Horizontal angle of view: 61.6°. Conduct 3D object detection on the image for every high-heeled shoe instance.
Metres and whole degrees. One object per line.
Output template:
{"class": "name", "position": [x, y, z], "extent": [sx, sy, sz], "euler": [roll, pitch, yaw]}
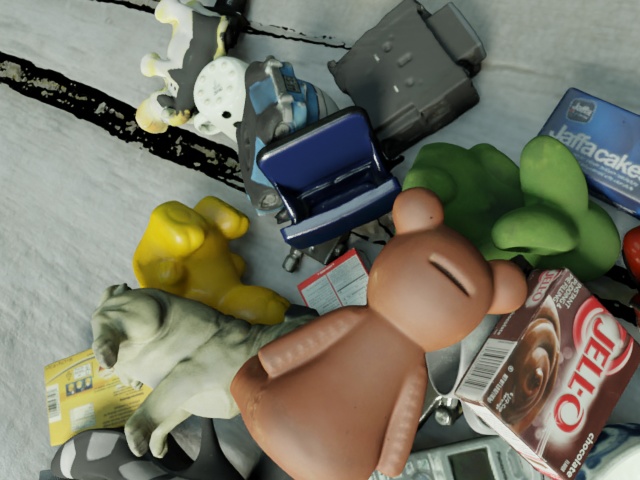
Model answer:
{"class": "high-heeled shoe", "position": [-0.174, 0.251, 0.521], "extent": [0.249, 0.086, 0.145], "euler": [-25, 59, 23]}

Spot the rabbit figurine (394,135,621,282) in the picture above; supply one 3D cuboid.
{"class": "rabbit figurine", "position": [0.155, -0.024, 0.426], "extent": [0.170, 0.159, 0.121], "euler": [17, 78, 14]}

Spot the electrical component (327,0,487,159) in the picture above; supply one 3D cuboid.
{"class": "electrical component", "position": [0.089, -0.162, 0.524], "extent": [0.134, 0.058, 0.115], "euler": [-35, 69, 18]}

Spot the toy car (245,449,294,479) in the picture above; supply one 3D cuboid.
{"class": "toy car", "position": [-0.034, 0.228, 0.515], "extent": [0.074, 0.056, 0.201], "euler": [31, 94, 35]}

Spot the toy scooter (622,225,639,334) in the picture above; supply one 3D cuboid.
{"class": "toy scooter", "position": [0.258, 0.066, 0.349], "extent": [0.075, 0.135, 0.184], "euler": [-29, 70, 18]}

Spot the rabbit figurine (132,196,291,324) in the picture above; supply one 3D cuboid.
{"class": "rabbit figurine", "position": [-0.112, 0.058, 0.558], "extent": [0.173, 0.122, 0.162], "euler": [36, 101, 9]}

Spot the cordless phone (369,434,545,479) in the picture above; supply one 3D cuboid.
{"class": "cordless phone", "position": [0.097, 0.233, 0.434], "extent": [0.184, 0.088, 0.146], "euler": [-19, 72, 16]}

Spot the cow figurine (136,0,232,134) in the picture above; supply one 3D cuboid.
{"class": "cow figurine", "position": [-0.160, -0.195, 0.645], "extent": [0.098, 0.068, 0.167], "euler": [33, 113, 22]}

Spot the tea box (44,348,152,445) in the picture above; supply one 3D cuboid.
{"class": "tea box", "position": [-0.231, 0.168, 0.619], "extent": [0.170, 0.068, 0.098], "euler": [-19, 73, 22]}

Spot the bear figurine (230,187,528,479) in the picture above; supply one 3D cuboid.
{"class": "bear figurine", "position": [0.036, 0.069, 0.374], "extent": [0.120, 0.132, 0.196], "euler": [38, 79, -3]}

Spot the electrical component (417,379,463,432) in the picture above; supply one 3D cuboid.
{"class": "electrical component", "position": [0.079, 0.128, 0.480], "extent": [0.078, 0.045, 0.102], "euler": [-49, 63, 9]}

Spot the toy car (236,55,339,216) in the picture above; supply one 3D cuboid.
{"class": "toy car", "position": [-0.027, -0.103, 0.542], "extent": [0.161, 0.103, 0.109], "euler": [111, 147, -52]}

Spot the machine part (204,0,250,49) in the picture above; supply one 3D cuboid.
{"class": "machine part", "position": [-0.110, -0.306, 0.665], "extent": [0.084, 0.039, 0.138], "euler": [19, 92, 37]}

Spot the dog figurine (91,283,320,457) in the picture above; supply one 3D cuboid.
{"class": "dog figurine", "position": [-0.090, 0.085, 0.486], "extent": [0.191, 0.121, 0.172], "euler": [-25, 81, -14]}

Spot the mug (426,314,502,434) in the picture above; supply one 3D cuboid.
{"class": "mug", "position": [0.146, 0.092, 0.416], "extent": [0.107, 0.080, 0.109], "euler": [1, 56, -8]}

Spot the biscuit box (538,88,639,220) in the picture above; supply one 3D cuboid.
{"class": "biscuit box", "position": [0.265, -0.042, 0.408], "extent": [0.203, 0.059, 0.062], "euler": [36, 98, 28]}

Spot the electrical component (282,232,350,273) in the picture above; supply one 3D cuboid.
{"class": "electrical component", "position": [-0.001, -0.002, 0.559], "extent": [0.063, 0.021, 0.094], "euler": [30, 93, 28]}

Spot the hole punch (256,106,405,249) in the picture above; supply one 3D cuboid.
{"class": "hole punch", "position": [0.017, -0.038, 0.482], "extent": [0.142, 0.115, 0.092], "euler": [-27, 61, 7]}
